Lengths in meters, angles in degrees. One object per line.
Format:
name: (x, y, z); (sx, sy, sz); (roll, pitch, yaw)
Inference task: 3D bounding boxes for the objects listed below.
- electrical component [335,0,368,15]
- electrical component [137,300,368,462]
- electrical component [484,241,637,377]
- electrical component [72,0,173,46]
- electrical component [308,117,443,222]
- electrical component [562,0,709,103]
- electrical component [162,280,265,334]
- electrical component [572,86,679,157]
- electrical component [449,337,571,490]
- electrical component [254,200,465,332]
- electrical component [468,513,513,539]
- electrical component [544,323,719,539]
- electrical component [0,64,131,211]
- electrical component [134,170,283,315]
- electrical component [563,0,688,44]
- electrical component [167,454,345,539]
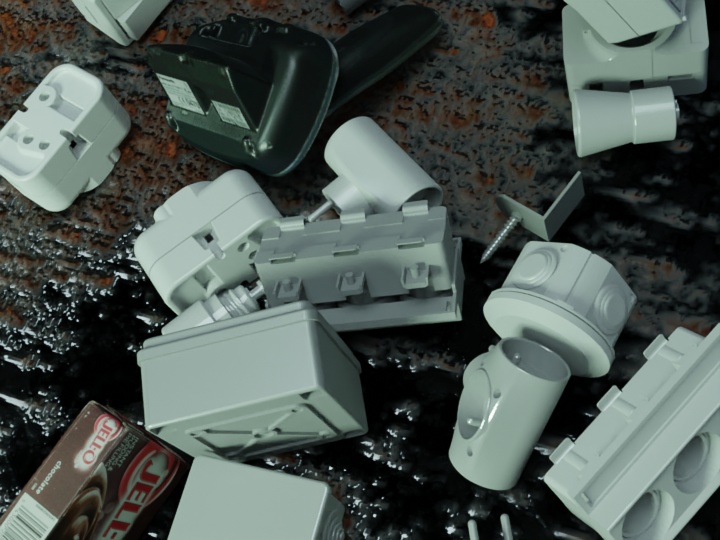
electrical component: (-0.001, -0.218, 0.804); (0.046, 0.040, 0.040); (-38, 61, 4)
electrical component: (-0.061, 0.072, 0.643); (0.109, 0.108, 0.056); (-14, 65, 9)
electrical component: (0.118, 0.024, 0.631); (0.080, 0.080, 0.051); (23, 68, 24)
electrical component: (-0.179, -0.235, 0.850); (0.061, 0.061, 0.096); (37, 80, 27)
electrical component: (0.002, -0.052, 0.720); (0.079, 0.043, 0.077); (-40, 61, -4)
electrical component: (0.180, -0.148, 0.707); (0.089, 0.055, 0.050); (-4, 64, 15)
electrical component: (-0.094, 0.035, 0.708); (0.078, 0.040, 0.040); (-38, 61, -4)
electrical component: (0.172, -0.098, 0.695); (0.065, 0.044, 0.044); (-5, 64, 9)
electrical component: (0.082, 0.073, 0.627); (0.044, 0.077, 0.079); (15, 25, -15)
electrical component: (0.000, 0.000, 0.677); (0.121, 0.063, 0.078); (-6, 35, 13)
electrical component: (0.076, 0.172, 0.589); (0.083, 0.047, 0.075); (-13, 63, 10)
electrical component: (0.165, 0.093, 0.588); (0.121, 0.078, 0.063); (-46, 32, -8)
electrical component: (-0.219, -0.095, 0.796); (0.054, 0.059, 0.095); (30, 76, 26)
electrical component: (-0.100, -0.020, 0.729); (0.095, 0.053, 0.059); (-36, 61, -3)
electrical component: (0.157, -0.183, 0.652); (0.061, 0.096, 0.061); (-10, 60, 43)
electrical component: (-0.063, 0.164, 0.633); (0.100, 0.048, 0.099); (9, 68, 20)
